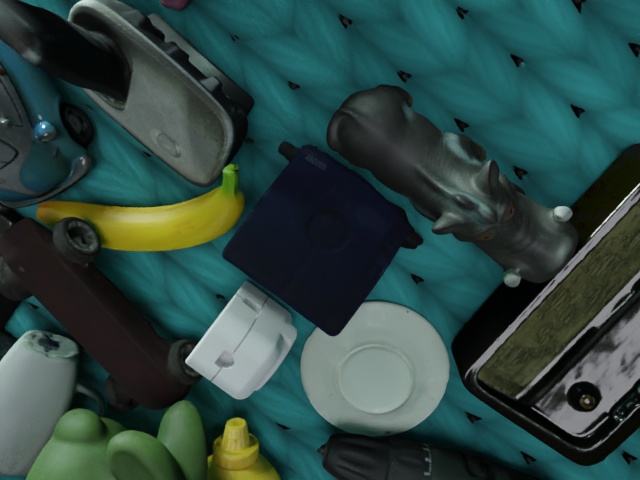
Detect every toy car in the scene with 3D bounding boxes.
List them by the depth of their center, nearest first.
[{"bbox_3d":[-0.258,-0.101,0.407,0.109,0.103,0.161,-22,102,8],"label":"toy car"},{"bbox_3d":[-0.182,0.064,0.452,0.089,0.053,0.202,-27,110,23],"label":"toy car"}]

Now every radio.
[{"bbox_3d":[0.223,0.052,0.412,0.131,0.073,0.229,38,103,-3],"label":"radio"}]

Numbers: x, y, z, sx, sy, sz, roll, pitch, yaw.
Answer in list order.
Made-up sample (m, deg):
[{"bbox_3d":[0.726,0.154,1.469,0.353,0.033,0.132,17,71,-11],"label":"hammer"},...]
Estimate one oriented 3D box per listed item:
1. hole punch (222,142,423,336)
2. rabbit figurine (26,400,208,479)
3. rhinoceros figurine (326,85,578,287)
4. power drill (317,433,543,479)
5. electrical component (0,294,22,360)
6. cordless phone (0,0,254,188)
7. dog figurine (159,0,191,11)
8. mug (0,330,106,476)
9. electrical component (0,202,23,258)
[{"bbox_3d":[-0.001,-0.001,0.416,0.142,0.092,0.115,36,99,0],"label":"hole punch"},{"bbox_3d":[-0.140,0.211,0.442,0.170,0.121,0.159,17,102,18],"label":"rabbit figurine"},{"bbox_3d":[0.095,-0.043,0.385,0.190,0.112,0.073,37,101,4],"label":"rhinoceros figurine"},{"bbox_3d":[0.100,0.280,0.479,0.232,0.086,0.207,9,96,0],"label":"power drill"},{"bbox_3d":[-0.317,0.091,0.484,0.075,0.048,0.119,42,105,-6],"label":"electrical component"},{"bbox_3d":[-0.123,-0.100,0.353,0.146,0.184,0.088,41,98,-5],"label":"cordless phone"},{"bbox_3d":[-0.103,-0.215,0.309,0.192,0.219,0.108,-29,102,11],"label":"dog figurine"},{"bbox_3d":[-0.245,0.141,0.475,0.109,0.081,0.107,22,98,-17],"label":"mug"},{"bbox_3d":[-0.292,-0.007,0.472,0.094,0.021,0.063,37,102,-2],"label":"electrical component"}]
